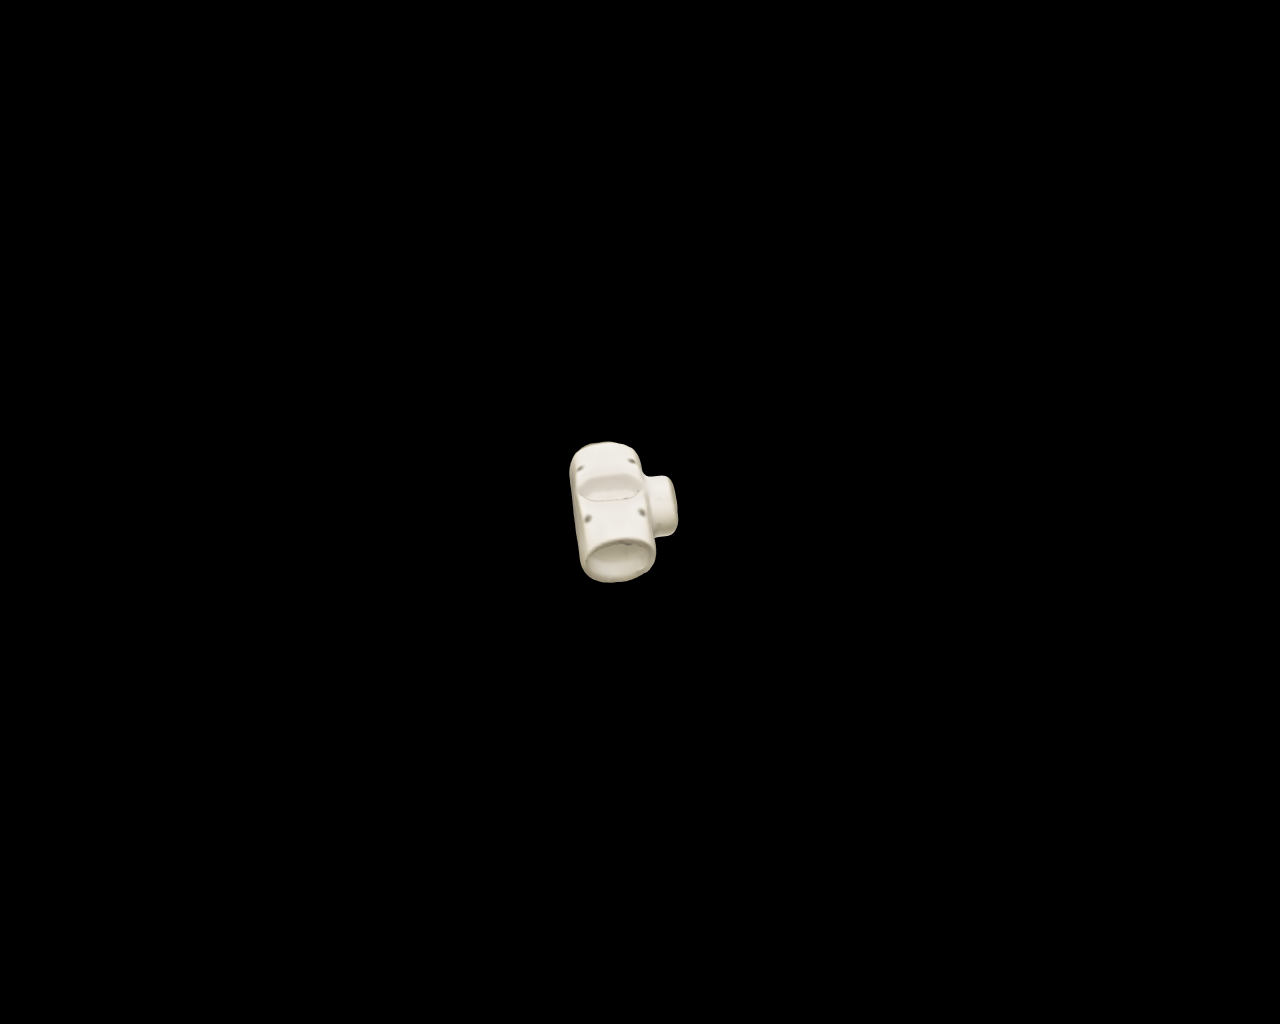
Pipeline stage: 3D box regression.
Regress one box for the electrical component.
[{"bbox_3d":[0.001,-0.003,0.650,0.079,0.077,0.043,-5,-39,-4],"label":"electrical component"}]
